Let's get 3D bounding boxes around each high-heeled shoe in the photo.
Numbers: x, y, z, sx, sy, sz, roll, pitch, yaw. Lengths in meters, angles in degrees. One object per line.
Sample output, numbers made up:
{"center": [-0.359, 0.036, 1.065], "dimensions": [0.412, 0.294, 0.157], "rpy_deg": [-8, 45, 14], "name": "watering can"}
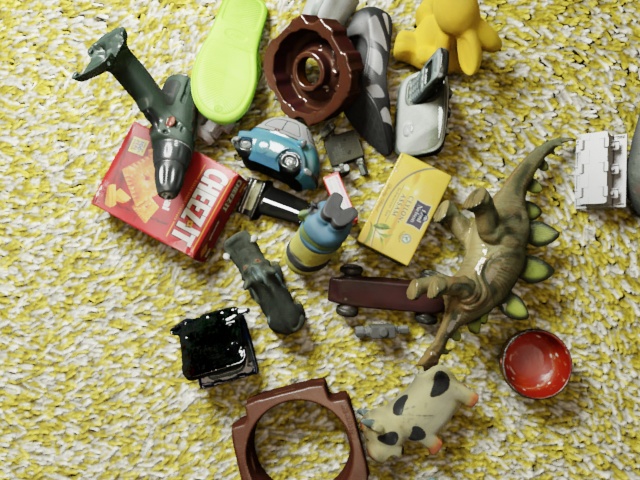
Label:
{"center": [0.107, -0.282, 0.950], "dimensions": [0.145, 0.086, 0.248], "rpy_deg": [-31, 104, -30], "name": "high-heeled shoe"}

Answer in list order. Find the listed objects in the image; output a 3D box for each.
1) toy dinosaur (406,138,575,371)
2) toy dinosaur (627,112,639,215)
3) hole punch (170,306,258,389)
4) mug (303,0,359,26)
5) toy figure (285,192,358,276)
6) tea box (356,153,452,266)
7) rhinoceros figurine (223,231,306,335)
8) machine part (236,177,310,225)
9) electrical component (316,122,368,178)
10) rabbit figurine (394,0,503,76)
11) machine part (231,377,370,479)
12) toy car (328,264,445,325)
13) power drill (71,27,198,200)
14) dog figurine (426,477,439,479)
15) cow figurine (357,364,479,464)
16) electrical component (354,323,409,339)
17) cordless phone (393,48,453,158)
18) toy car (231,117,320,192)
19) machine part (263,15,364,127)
{"center": [0.282, 0.003, 0.866], "dimensions": [0.198, 0.105, 0.471], "rpy_deg": [30, 82, -21], "name": "toy dinosaur"}
{"center": [0.583, -0.080, 0.879], "dimensions": [0.192, 0.131, 0.405], "rpy_deg": [-34, 79, -1], "name": "toy dinosaur"}
{"center": [-0.171, 0.185, 0.912], "dimensions": [0.142, 0.092, 0.116], "rpy_deg": [-17, 56, 4], "name": "hole punch"}
{"center": [0.008, -0.392, 0.934], "dimensions": [0.081, 0.109, 0.107], "rpy_deg": [32, 101, 0], "name": "mug"}
{"center": [-0.004, -0.006, 0.869], "dimensions": [0.089, 0.180, 0.082], "rpy_deg": [-18, 73, -24], "name": "toy figure"}
{"center": [0.141, -0.050, 0.915], "dimensions": [0.098, 0.068, 0.169], "rpy_deg": [25, 86, 4], "name": "tea box"}
{"center": [-0.096, 0.074, 0.896], "dimensions": [0.073, 0.112, 0.190], "rpy_deg": [-31, 92, 2], "name": "rhinoceros figurine"}
{"center": [-0.076, -0.062, 0.937], "dimensions": [0.139, 0.039, 0.084], "rpy_deg": [16, 77, 17], "name": "machine part"}
{"center": [0.037, -0.156, 0.939], "dimensions": [0.078, 0.045, 0.102], "rpy_deg": [-13, 85, 3], "name": "electrical component"}
{"center": [0.210, -0.339, 0.879], "dimensions": [0.122, 0.173, 0.162], "rpy_deg": [-43, 81, -13], "name": "rabbit figurine"}
{"center": [-0.032, 0.340, 0.884], "dimensions": [0.201, 0.087, 0.201], "rpy_deg": [-15, 84, 1], "name": "machine part"}
{"center": [0.115, 0.090, 0.913], "dimensions": [0.202, 0.053, 0.089], "rpy_deg": [4, 102, 2], "name": "toy car"}
{"center": [-0.265, -0.201, 0.817], "dimensions": [0.086, 0.207, 0.232], "rpy_deg": [-20, 48, 30], "name": "power drill"}
{"center": [0.164, 0.463, 0.800], "dimensions": [0.108, 0.219, 0.191], "rpy_deg": [-23, 84, 4], "name": "dog figurine"}
{"center": [0.148, 0.285, 0.881], "dimensions": [0.127, 0.085, 0.195], "rpy_deg": [40, 91, -1], "name": "cow figurine"}
{"center": [0.105, 0.153, 0.903], "dimensions": [0.094, 0.063, 0.021], "rpy_deg": [-1, 85, 1], "name": "electrical component"}
{"center": [0.179, -0.216, 0.869], "dimensions": [0.089, 0.184, 0.146], "rpy_deg": [6, 86, -2], "name": "cordless phone"}
{"center": [-0.063, -0.155, 0.919], "dimensions": [0.162, 0.109, 0.103], "rpy_deg": [25, 80, 12], "name": "toy car"}
{"center": [-0.010, -0.283, 0.903], "dimensions": [0.180, 0.056, 0.179], "rpy_deg": [15, 117, 32], "name": "machine part"}
